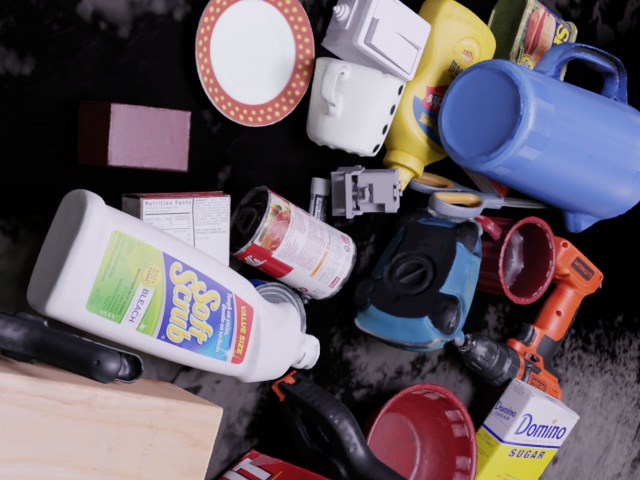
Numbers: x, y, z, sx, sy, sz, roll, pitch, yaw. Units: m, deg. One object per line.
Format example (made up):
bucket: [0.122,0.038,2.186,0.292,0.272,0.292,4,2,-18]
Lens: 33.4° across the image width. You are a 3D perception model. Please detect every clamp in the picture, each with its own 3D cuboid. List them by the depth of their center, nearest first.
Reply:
clamp: [-0.212,0.076,0.800,0.120,0.171,0.039,70,39,-73]
clamp: [0.031,0.208,0.987,0.036,0.165,0.210,-27,79,-35]

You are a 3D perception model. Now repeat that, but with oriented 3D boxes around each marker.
marker: [-0.007,0.001,1.019,0.020,0.020,0.121,7,92,-40]

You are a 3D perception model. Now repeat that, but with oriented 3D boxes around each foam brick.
foam brick: [-0.151,-0.083,0.865,0.078,0.053,0.051,2,96,-39]

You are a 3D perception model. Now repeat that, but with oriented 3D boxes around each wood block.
wood block: [-0.193,0.150,0.839,0.205,0.091,0.090,18,86,-40]

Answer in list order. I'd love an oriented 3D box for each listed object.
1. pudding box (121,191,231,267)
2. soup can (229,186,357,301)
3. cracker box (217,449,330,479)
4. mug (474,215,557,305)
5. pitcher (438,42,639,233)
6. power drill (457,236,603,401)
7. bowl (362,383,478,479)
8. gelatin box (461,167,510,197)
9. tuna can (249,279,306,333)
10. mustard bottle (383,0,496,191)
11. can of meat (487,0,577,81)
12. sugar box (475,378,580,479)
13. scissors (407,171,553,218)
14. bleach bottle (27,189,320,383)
pudding box: [-0.123,0.015,0.912,0.089,0.039,0.113,-3,96,-36]
soup can: [-0.026,0.004,0.959,0.102,0.069,0.068,29,77,-27]
cracker box: [-0.042,0.271,0.902,0.164,0.214,0.072,-37,116,-30]
mug: [0.186,0.011,1.140,0.117,0.082,0.093,42,70,-36]
pitcher: [0.232,-0.112,1.077,0.242,0.145,0.149,12,51,-47]
power drill: [0.240,0.091,1.214,0.184,0.057,0.187,36,76,-41]
bowl: [0.088,0.226,1.100,0.161,0.055,0.162,1,89,-38]
gelatin box: [0.186,-0.099,1.157,0.089,0.030,0.073,44,69,-35]
tuna can: [-0.056,0.079,0.980,0.085,0.034,0.086,-7,101,-39]
mustard bottle: [0.109,-0.138,1.069,0.096,0.058,0.191,33,76,-43]
can of meat: [0.222,-0.207,1.156,0.083,0.058,0.102,24,81,-37]
sugar box: [0.203,0.246,1.179,0.093,0.048,0.176,27,100,-38]
scissors: [0.163,-0.050,1.123,0.201,0.096,0.016,-9,125,-52]
bleach bottle: [-0.102,0.050,0.865,0.250,0.068,0.102,23,86,-33]
